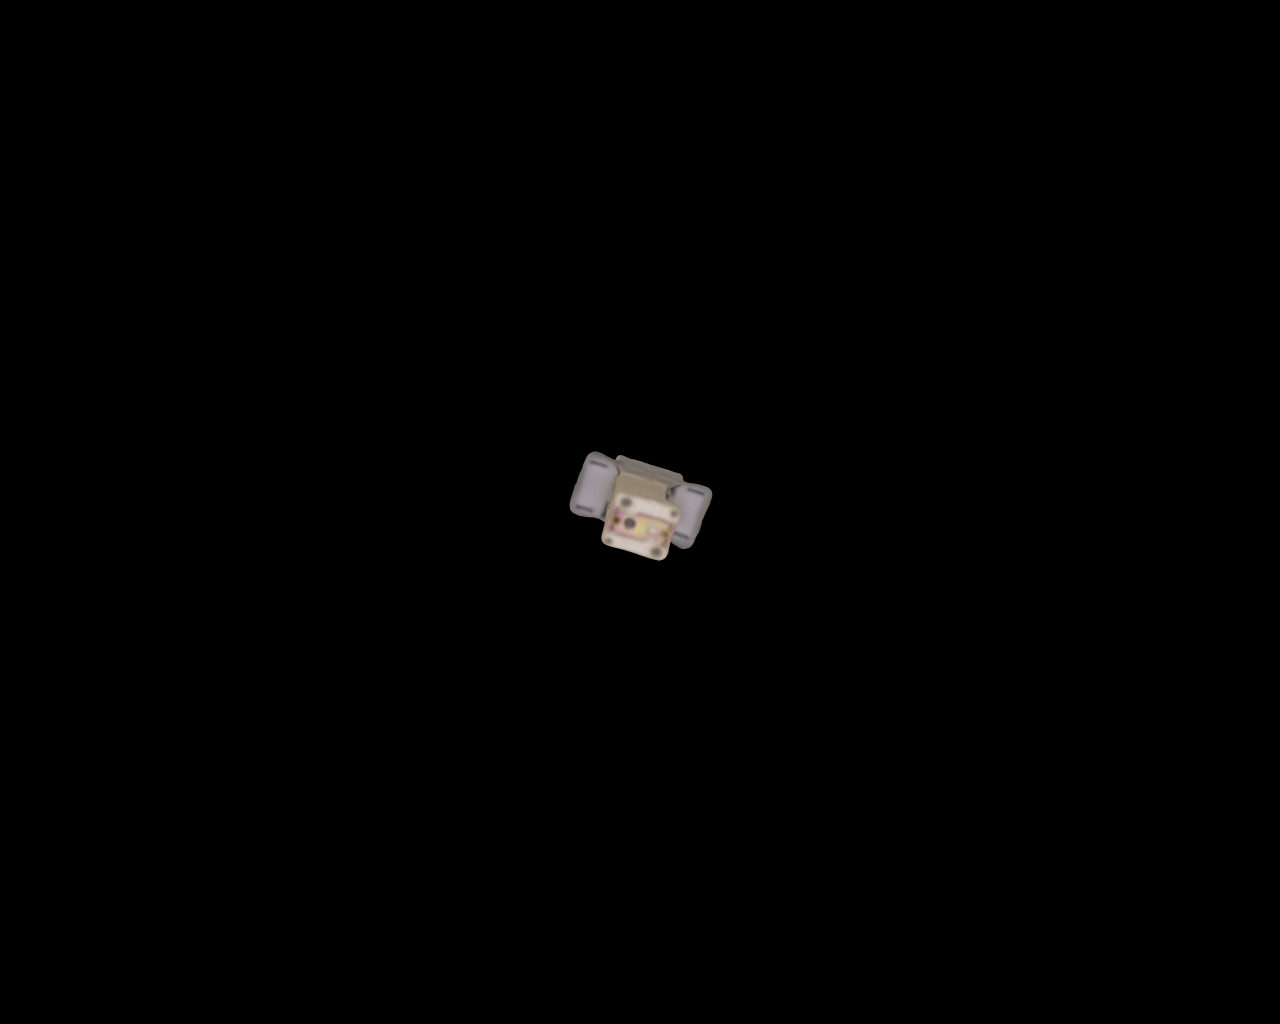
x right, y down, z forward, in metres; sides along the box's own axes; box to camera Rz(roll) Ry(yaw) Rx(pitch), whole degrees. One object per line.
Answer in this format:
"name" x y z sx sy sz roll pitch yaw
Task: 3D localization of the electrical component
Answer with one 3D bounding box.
"electrical component" 0.001 -0.003 0.650 0.081 0.042 0.064 17 22 -7
